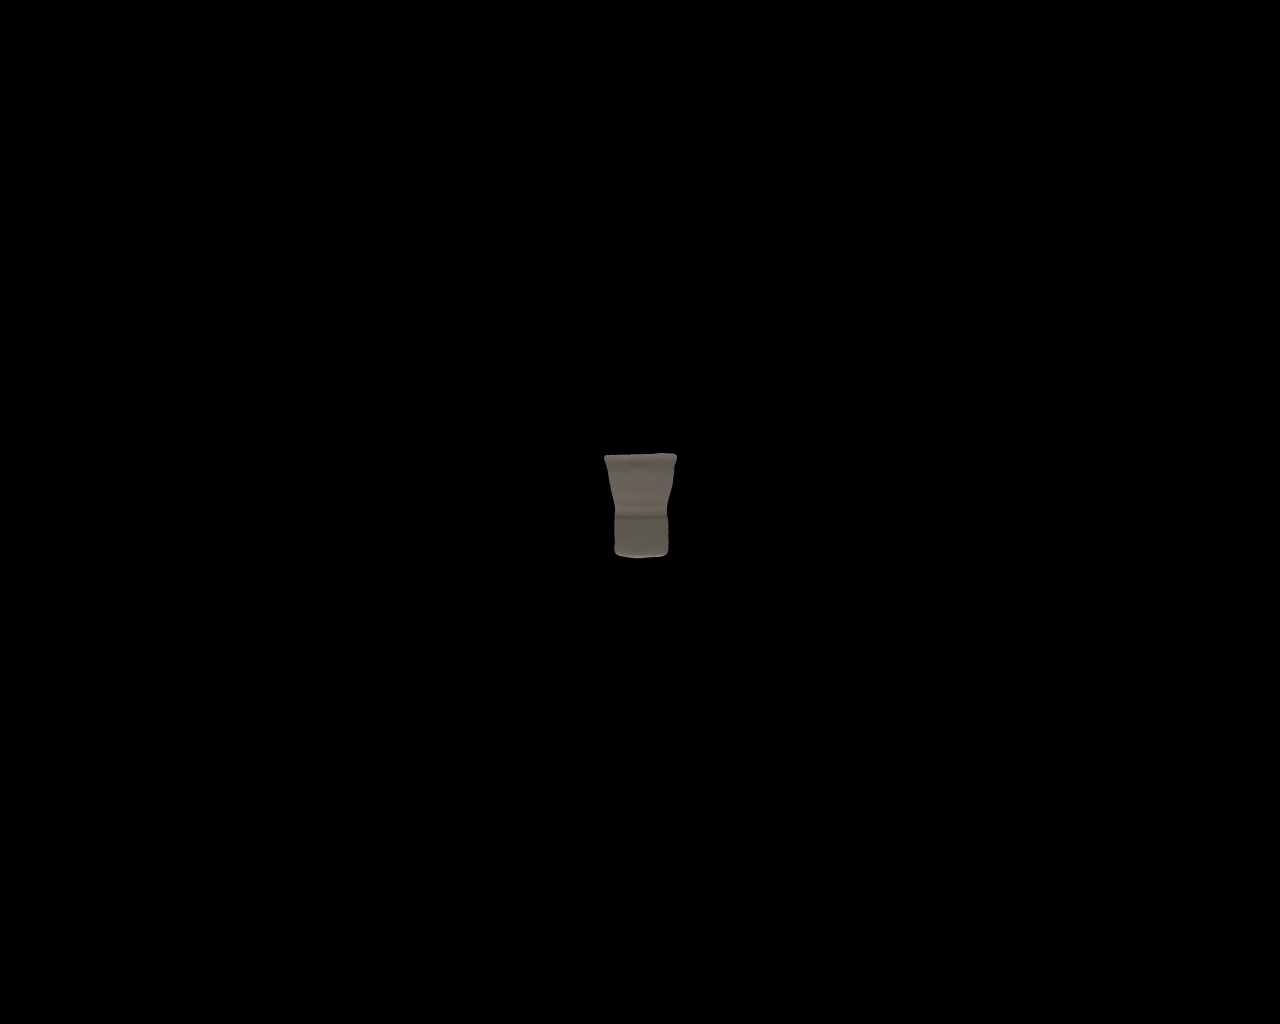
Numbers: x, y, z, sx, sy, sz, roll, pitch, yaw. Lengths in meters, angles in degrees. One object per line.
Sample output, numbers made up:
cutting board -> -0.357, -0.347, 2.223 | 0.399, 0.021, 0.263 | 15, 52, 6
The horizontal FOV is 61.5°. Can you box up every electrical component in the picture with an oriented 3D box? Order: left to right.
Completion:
electrical component -> 0.001, -0.003, 0.650 | 0.044, 0.065, 0.044 | 0, 2, 0
